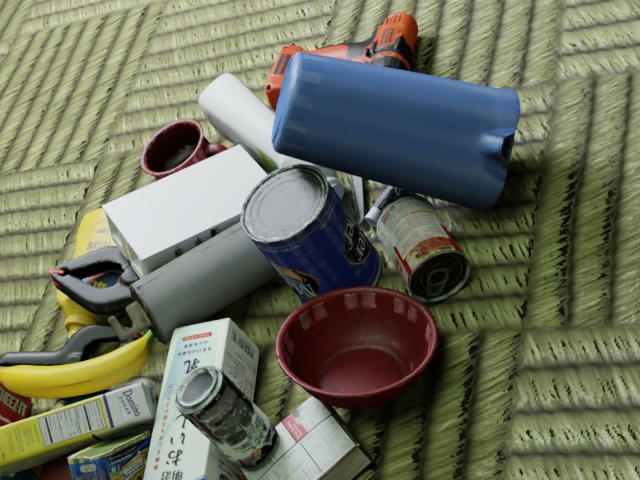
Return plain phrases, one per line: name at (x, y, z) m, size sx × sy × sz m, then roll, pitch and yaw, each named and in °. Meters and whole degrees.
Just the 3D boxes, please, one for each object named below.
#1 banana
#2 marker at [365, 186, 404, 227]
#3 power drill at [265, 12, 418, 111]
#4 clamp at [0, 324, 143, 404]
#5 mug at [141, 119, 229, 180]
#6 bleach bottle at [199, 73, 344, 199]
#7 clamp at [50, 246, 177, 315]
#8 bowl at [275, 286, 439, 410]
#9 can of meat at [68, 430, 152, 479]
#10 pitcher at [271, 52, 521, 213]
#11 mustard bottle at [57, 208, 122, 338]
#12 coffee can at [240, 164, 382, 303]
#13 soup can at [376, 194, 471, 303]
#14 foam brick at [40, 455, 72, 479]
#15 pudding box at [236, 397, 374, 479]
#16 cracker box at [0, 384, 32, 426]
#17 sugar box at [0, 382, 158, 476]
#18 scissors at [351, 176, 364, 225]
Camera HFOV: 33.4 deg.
banana at (-0.274, 0.149, 1.204) m, size 0.198 × 0.037 × 0.069 m, roll -14°, pitch 23°, yaw 4°
marker at (0.093, -0.066, 1.226) m, size 0.020 × 0.020 × 0.121 m, roll 22°, pitch 68°, yaw 42°
power drill at (0.028, -0.208, 1.349) m, size 0.188 × 0.057 × 0.184 m, roll -7°, pitch 40°, yaw 25°
clamp at (-0.293, 0.145, 1.253) m, size 0.171 × 0.039 × 0.120 m, roll -39°, pitch 82°, yaw -6°
mug at (-0.159, -0.096, 1.365) m, size 0.117 × 0.081 × 0.093 m, roll -10°, pitch 50°, yaw 26°
bleach bottle at (-0.051, -0.112, 1.312) m, size 0.068 × 0.102 × 0.251 m, roll -44°, pitch 50°, yaw -4°
clamp at (-0.215, 0.042, 1.277) m, size 0.210 × 0.036 × 0.164 m, roll 8°, pitch 52°, yaw 10°
bowl at (0.039, 0.117, 1.059) m, size 0.162 × 0.055 × 0.162 m, roll -6°, pitch 36°, yaw 4°
can of meat at (-0.201, 0.245, 1.070) m, size 0.058 × 0.102 × 0.084 m, roll -13°, pitch 90°, yaw 25°
pitcher at (0.075, -0.118, 1.125) m, size 0.242 × 0.149 × 0.145 m, roll 13°, pitch 49°, yaw -7°
mustard bottle at (-0.277, 0.049, 1.334) m, size 0.096 × 0.058 × 0.191 m, roll 0°, pitch 54°, yaw 19°
coffee can at (-0.008, 0.001, 1.145) m, size 0.103 × 0.140 × 0.103 m, roll -17°, pitch 47°, yaw 19°
soup can at (0.106, 0.008, 1.120) m, size 0.068 × 0.068 × 0.102 m, roll -32°, pitch 43°, yaw 5°
foam brick at (-0.253, 0.268, 1.121) m, size 0.051 × 0.078 × 0.053 m, roll -18°, pitch 47°, yaw 17°
pudding box at (-0.017, 0.217, 1.044) m, size 0.113 × 0.039 × 0.090 m, roll -42°, pitch 43°, yaw -2°
cracker box at (-0.437, 0.277, 1.235) m, size 0.164 × 0.072 × 0.213 m, roll -18°, pitch 46°, yaw 19°
sugar box at (-0.260, 0.199, 1.124) m, size 0.176 × 0.093 × 0.048 m, roll -20°, pitch 77°, yaw -7°
scissors at (0.058, -0.105, 1.283) m, size 0.096 × 0.016 × 0.202 m, roll -30°, pitch 44°, yaw 7°
